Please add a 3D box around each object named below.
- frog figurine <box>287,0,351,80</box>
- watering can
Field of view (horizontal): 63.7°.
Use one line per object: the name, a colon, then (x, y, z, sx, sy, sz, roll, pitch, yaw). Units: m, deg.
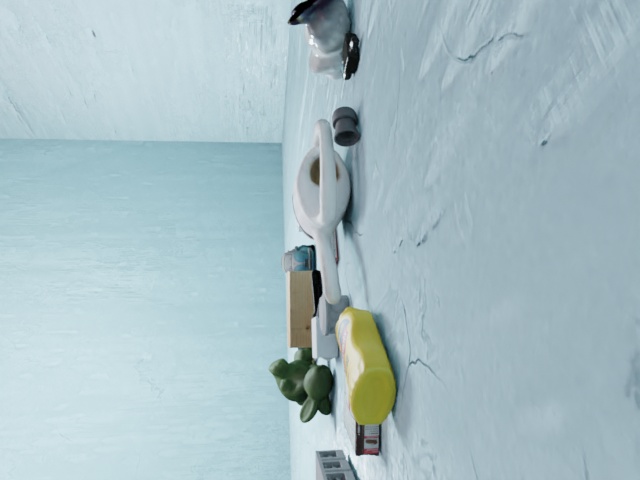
frog figurine: (0.018, -0.383, 0.986, 0.157, 0.122, 0.140, 52, -175, -31)
watering can: (0.003, -0.049, 0.970, 0.222, 0.104, 0.351, 115, 154, -76)
